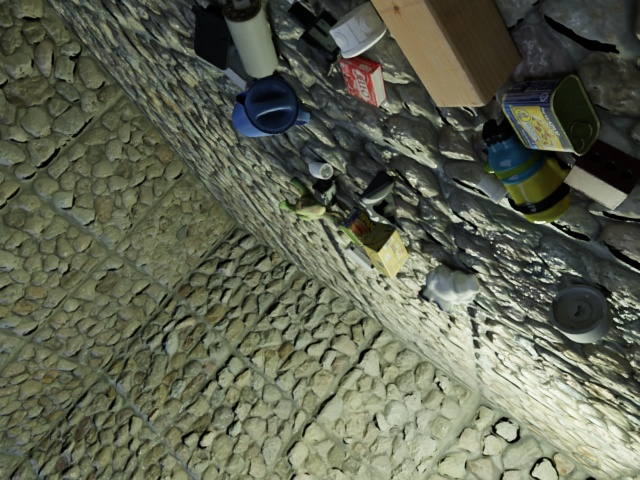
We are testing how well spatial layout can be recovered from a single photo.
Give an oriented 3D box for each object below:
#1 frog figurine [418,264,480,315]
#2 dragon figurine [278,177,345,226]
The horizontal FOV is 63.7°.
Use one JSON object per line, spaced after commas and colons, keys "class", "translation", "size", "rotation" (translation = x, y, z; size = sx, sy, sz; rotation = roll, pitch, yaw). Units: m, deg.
{"class": "frog figurine", "translation": [0.373, 0.121, 1.436], "size": [0.138, 0.124, 0.156], "rotation": [47, 132, 5]}
{"class": "dragon figurine", "translation": [0.005, -0.087, 1.729], "size": [0.245, 0.122, 0.407], "rotation": [33, -177, 23]}
